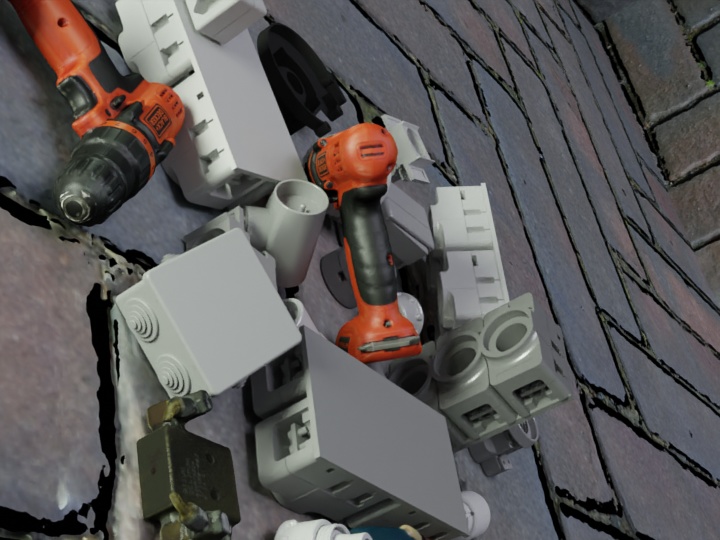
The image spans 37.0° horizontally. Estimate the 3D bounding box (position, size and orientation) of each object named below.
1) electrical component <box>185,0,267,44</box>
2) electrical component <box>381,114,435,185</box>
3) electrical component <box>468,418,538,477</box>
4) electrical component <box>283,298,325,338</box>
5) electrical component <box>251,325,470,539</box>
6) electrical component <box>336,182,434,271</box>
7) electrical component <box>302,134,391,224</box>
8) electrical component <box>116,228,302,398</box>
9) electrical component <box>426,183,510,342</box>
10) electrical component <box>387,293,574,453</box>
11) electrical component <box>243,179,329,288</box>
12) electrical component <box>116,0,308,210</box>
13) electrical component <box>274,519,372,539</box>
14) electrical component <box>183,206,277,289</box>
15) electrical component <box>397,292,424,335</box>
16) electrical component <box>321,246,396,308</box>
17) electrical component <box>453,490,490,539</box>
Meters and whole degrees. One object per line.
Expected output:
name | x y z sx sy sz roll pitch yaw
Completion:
electrical component | -0.104 -0.226 0.867 0.076 0.047 0.083 15 50 -59
electrical component | 0.040 -0.125 1.176 0.042 0.064 0.081 5 58 -62
electrical component | 0.138 0.156 1.059 0.058 0.057 0.078 13 52 -60
electrical component | -0.044 0.058 0.826 0.065 0.044 0.044 50 25 -34
electrical component | -0.002 0.134 0.798 0.186 0.060 0.105 37 33 -43
electrical component | 0.028 -0.037 1.053 0.096 0.062 0.061 34 35 -46
electrical component | -0.015 -0.086 1.004 0.051 0.080 0.080 26 41 -45
electrical component | -0.099 0.032 0.704 0.100 0.048 0.099 -31 93 -47
electrical component | 0.105 0.013 1.088 0.186 0.060 0.105 -94 -177 -45
electrical component | 0.100 0.093 0.937 0.061 0.150 0.089 47 26 -30
electrical component | -0.072 -0.030 0.841 0.079 0.077 0.044 6 41 -17
electrical component | -0.122 -0.138 0.870 0.105 0.060 0.186 11 53 -60
electrical component | -0.022 0.182 0.694 0.048 0.062 0.048 42 41 -50
electrical component | -0.094 -0.001 0.792 0.064 0.042 0.081 42 30 -43
electrical component | 0.025 0.045 0.977 0.062 0.048 0.048 0 63 -55
electrical component | 0.000 0.000 0.973 0.055 0.047 0.055 45 28 -31
electrical component | 0.080 0.208 0.901 0.078 0.040 0.040 8 56 -61
